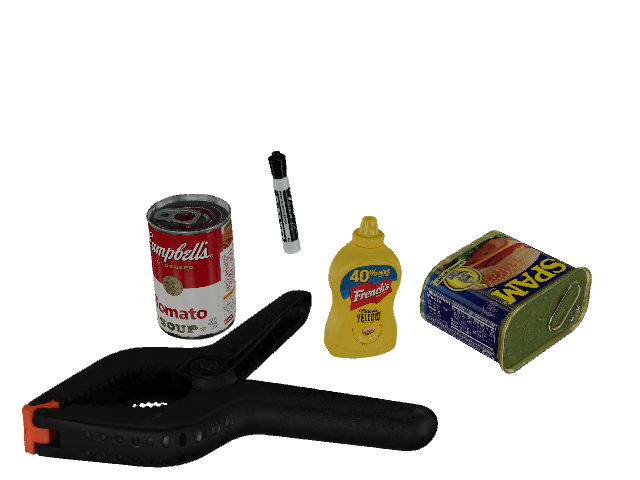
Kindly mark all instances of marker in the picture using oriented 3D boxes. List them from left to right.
[{"bbox_3d":[-0.040,-0.042,1.164,0.020,0.121,0.020,-7,29,4],"label":"marker"}]

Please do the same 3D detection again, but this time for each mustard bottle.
[{"bbox_3d":[0.058,0.059,1.400,0.096,0.192,0.058,-4,24,-16],"label":"mustard bottle"}]

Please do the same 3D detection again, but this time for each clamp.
[{"bbox_3d":[-0.061,0.080,0.599,0.209,0.036,0.165,-6,25,-19],"label":"clamp"}]

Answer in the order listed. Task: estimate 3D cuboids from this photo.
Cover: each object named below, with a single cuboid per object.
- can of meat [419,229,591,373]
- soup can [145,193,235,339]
[{"bbox_3d":[0.137,0.042,0.796,0.101,0.057,0.084,-27,40,-34],"label":"can of meat"},{"bbox_3d":[-0.105,0.021,0.876,0.068,0.102,0.068,0,29,0],"label":"soup can"}]
